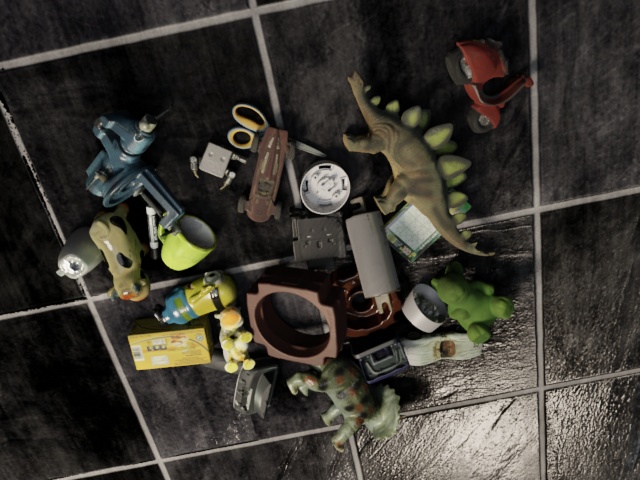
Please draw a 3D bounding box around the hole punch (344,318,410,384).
[{"bbox_3d":[0.134,0.250,1.218,0.142,0.116,0.092,-27,107,7],"label":"hole punch"}]

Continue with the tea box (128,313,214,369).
[{"bbox_3d":[-0.331,0.226,1.206,0.170,0.068,0.098,-4,115,-3],"label":"tea box"}]

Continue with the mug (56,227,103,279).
[{"bbox_3d":[-0.494,0.035,1.088,0.109,0.107,0.080,-30,112,8],"label":"mug"}]

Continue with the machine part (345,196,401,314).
[{"bbox_3d":[0.108,0.029,1.099,0.079,0.079,0.243,-13,84,3],"label":"machine part"}]

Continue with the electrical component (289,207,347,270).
[{"bbox_3d":[-0.002,-0.003,1.127,0.115,0.058,0.134,-6,115,2],"label":"electrical component"}]

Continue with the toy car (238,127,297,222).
[{"bbox_3d":[-0.105,-0.123,1.059,0.089,0.053,0.202,13,121,-8],"label":"toy car"}]

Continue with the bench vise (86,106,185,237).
[{"bbox_3d":[-0.332,-0.117,1.009,0.223,0.129,0.240,-38,94,21],"label":"bench vise"}]

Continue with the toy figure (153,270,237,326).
[{"bbox_3d":[-0.266,0.128,1.160,0.180,0.082,0.089,-29,129,3],"label":"toy figure"}]

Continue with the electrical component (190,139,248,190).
[{"bbox_3d":[-0.203,-0.150,1.054,0.102,0.045,0.078,27,111,-15],"label":"electrical component"}]

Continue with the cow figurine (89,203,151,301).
[{"bbox_3d":[-0.397,0.037,1.083,0.086,0.127,0.194,-15,112,7],"label":"cow figurine"}]

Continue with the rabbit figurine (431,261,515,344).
[{"bbox_3d":[0.310,0.112,1.146,0.121,0.159,0.170,-44,129,13],"label":"rabbit figurine"}]

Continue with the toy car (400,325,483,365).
[{"bbox_3d":[0.281,0.249,1.260,0.202,0.056,0.073,-8,115,0],"label":"toy car"}]

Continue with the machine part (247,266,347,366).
[{"bbox_3d":[-0.046,0.159,1.148,0.201,0.087,0.201,6,119,19],"label":"machine part"}]

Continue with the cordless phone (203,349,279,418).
[{"bbox_3d":[-0.197,0.332,1.269,0.184,0.089,0.146,14,115,2],"label":"cordless phone"}]

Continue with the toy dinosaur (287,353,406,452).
[{"bbox_3d":[0.054,0.344,1.264,0.192,0.131,0.404,-35,108,-1],"label":"toy dinosaur"}]

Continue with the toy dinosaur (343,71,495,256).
[{"bbox_3d":[0.191,-0.127,1.054,0.199,0.105,0.470,-29,112,9],"label":"toy dinosaur"}]

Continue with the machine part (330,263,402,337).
[{"bbox_3d":[0.091,0.131,1.195,0.179,0.056,0.179,-1,116,-2],"label":"machine part"}]

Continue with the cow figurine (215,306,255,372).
[{"bbox_3d":[-0.191,0.202,1.186,0.068,0.098,0.167,-11,121,-16],"label":"cow figurine"}]

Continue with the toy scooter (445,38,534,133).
[{"bbox_3d":[0.321,-0.301,1.000,0.135,0.075,0.183,-26,117,9],"label":"toy scooter"}]
